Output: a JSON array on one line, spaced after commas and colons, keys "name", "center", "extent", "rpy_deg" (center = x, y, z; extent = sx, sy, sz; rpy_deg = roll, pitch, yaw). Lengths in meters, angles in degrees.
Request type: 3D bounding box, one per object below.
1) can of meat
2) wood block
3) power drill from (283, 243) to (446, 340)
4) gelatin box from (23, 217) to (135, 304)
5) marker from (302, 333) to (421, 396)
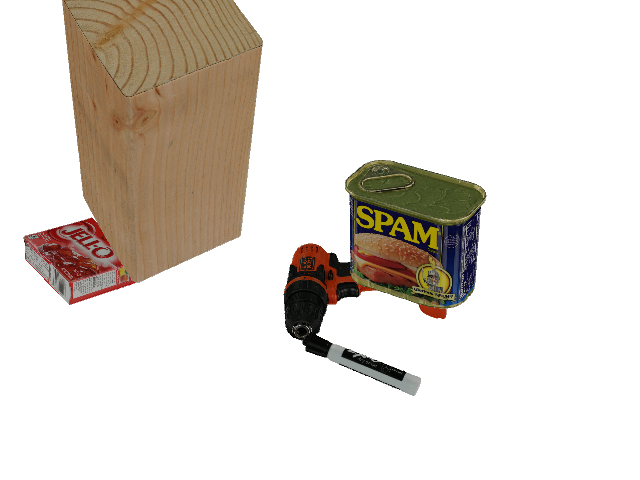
[{"name": "can of meat", "center": [0.070, -0.004, 0.802], "extent": [0.102, 0.084, 0.057], "rpy_deg": [18, 38, 27]}, {"name": "wood block", "center": [-0.104, -0.073, 0.698], "extent": [0.090, 0.090, 0.206], "rpy_deg": [-25, -26, -21]}, {"name": "power drill", "center": [0.051, 0.057, 1.241], "extent": [0.187, 0.057, 0.184], "rpy_deg": [0, 28, 3]}, {"name": "gelatin box", "center": [-0.222, 0.017, 0.988], "extent": [0.073, 0.030, 0.089], "rpy_deg": [-18, 40, -36]}, {"name": "marker", "center": [0.039, 0.119, 1.036], "extent": [0.121, 0.020, 0.020], "rpy_deg": [21, 5, 13]}]
